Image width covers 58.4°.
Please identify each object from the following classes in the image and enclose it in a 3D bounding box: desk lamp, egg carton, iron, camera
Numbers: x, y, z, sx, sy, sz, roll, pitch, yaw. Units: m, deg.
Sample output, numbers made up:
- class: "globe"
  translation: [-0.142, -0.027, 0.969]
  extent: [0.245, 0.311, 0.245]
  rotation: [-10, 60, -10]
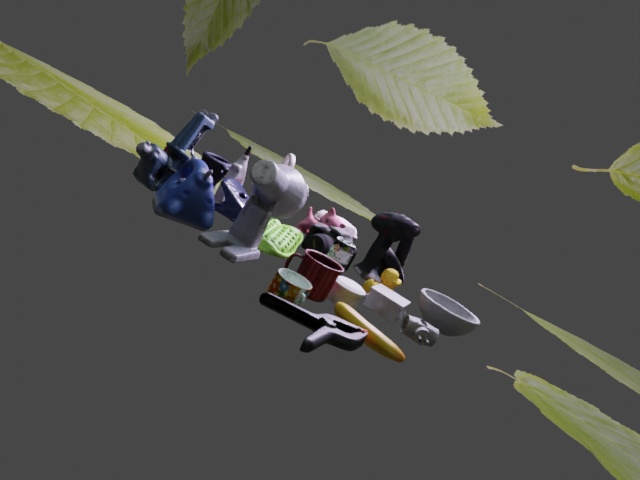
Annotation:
- class: "desk lamp"
  translation: [-0.128, -0.068, 1.212]
  extent: [0.117, 0.213, 0.204]
  rotation: [31, 11, 13]
- class: "egg carton"
  translation: [0.047, -0.040, 1.878]
  extent: [0.151, 0.069, 0.107]
  rotation: [21, 14, -34]
- class: "iron"
  translation: [-0.287, -0.121, 1.251]
  extent: [0.119, 0.141, 0.257]
  rotation: [22, 13, -29]
- class: "camera"
  translation: [0.014, 0.005, 1.516]
  extent: [0.142, 0.101, 0.137]
  rotation: [35, 13, 30]

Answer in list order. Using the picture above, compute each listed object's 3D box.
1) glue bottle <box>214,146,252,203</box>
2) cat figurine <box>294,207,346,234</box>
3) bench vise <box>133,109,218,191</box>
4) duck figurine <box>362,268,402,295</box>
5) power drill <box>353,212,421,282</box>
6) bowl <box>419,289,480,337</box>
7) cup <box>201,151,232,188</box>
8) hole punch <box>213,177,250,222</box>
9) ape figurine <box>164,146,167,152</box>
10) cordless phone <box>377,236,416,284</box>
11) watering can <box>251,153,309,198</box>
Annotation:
- class: "glue bottle"
  translation: [-0.230, -0.183, 1.580]
  extent: [0.037, 0.173, 0.078]
  rotation: [31, 12, 15]
- class: "cat figurine"
  translation: [0.006, -0.049, 1.696]
  extent: [0.127, 0.117, 0.067]
  rotation: [32, 12, 20]
- class: "bench vise"
  translation: [-0.326, -0.212, 1.358]
  extent: [0.121, 0.219, 0.208]
  rotation: [31, 11, 12]
- class: "duck figurine"
  translation: [0.162, 0.110, 1.444]
  extent: [0.105, 0.086, 0.077]
  rotation: [20, 14, -37]
- class: "power drill"
  translation: [0.182, 0.017, 1.590]
  extent: [0.076, 0.208, 0.229]
  rotation: [24, 12, -22]
- class: "bowl"
  translation: [0.317, 0.197, 1.460]
  extent: [0.167, 0.074, 0.167]
  rotation: [27, 11, -6]
- class: "cup"
  translation: [-0.302, -0.188, 1.631]
  extent: [0.092, 0.095, 0.117]
  rotation: [18, 15, -42]
- class: "hole punch"
  translation: [-0.213, -0.100, 1.466]
  extent: [0.101, 0.091, 0.109]
  rotation: [30, 11, 9]
- class: "ape figurine"
  translation: [-0.398, -0.205, 1.485]
  extent: [0.076, 0.092, 0.077]
  rotation: [25, 12, -16]
- class: "cordless phone"
  translation: [0.239, 0.028, 1.738]
  extent: [0.094, 0.185, 0.147]
  rotation: [25, 12, -17]
- class: "watering can"
  translation: [-0.118, -0.171, 1.742]
  extent: [0.173, 0.194, 0.100]
  rotation: [19, 15, -40]
